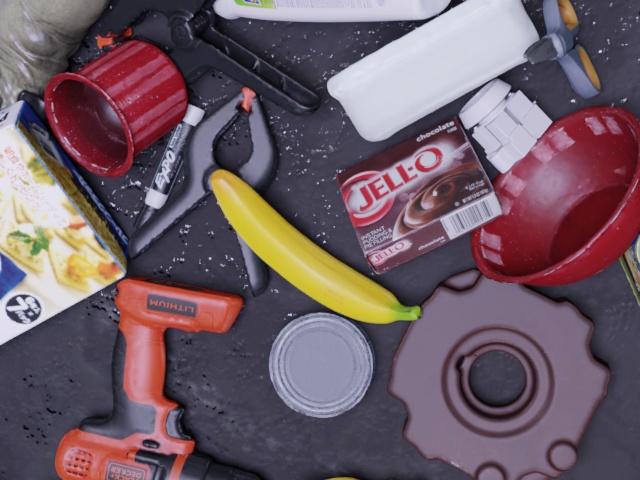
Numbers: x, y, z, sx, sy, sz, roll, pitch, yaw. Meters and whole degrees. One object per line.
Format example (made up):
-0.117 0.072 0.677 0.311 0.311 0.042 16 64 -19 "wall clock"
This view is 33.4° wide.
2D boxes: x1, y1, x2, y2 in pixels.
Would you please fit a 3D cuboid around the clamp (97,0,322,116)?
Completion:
-0.100 -0.182 0.855 0.210 0.036 0.164 8 120 33 "clamp"

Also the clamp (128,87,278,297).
-0.074 -0.038 0.894 0.120 0.039 0.171 26 92 -8 "clamp"

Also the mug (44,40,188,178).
-0.165 -0.103 0.876 0.093 0.081 0.117 36 139 12 "mug"

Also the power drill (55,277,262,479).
-0.118 0.132 0.889 0.184 0.057 0.187 11 90 5 "power drill"

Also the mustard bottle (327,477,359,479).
0.000 0.242 0.859 0.192 0.058 0.096 -26 117 7 "mustard bottle"

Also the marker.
-0.130 -0.058 0.912 0.020 0.020 0.121 24 93 9 "marker"

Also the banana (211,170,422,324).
-0.008 0.013 0.860 0.198 0.070 0.037 33 53 1 "banana"

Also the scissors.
0.181 -0.128 0.786 0.016 0.201 0.096 -22 110 26 "scissors"

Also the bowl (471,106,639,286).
0.193 -0.022 0.811 0.055 0.162 0.162 38 96 -25 "bowl"

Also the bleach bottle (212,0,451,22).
-0.021 -0.223 0.835 0.251 0.067 0.102 9 117 35 "bleach bottle"

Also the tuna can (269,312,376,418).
0.003 0.102 0.881 0.086 0.033 0.086 0 89 9 "tuna can"

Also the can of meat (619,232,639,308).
0.272 0.033 0.813 0.057 0.084 0.102 -23 86 8 "can of meat"

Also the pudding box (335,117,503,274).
0.077 -0.036 0.848 0.113 0.039 0.090 -24 51 6 "pudding box"
